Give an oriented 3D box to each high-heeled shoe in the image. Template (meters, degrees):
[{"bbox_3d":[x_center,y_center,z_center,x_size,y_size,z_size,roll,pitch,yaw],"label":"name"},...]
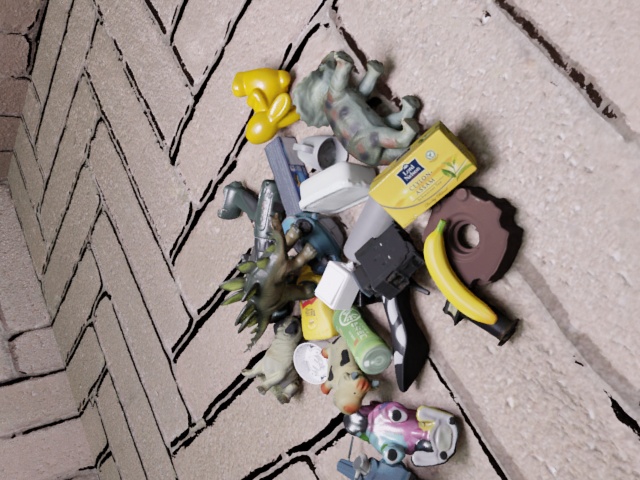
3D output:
[{"bbox_3d":[0.146,0.167,1.076,0.145,0.086,0.248,22,106,45],"label":"high-heeled shoe"}]

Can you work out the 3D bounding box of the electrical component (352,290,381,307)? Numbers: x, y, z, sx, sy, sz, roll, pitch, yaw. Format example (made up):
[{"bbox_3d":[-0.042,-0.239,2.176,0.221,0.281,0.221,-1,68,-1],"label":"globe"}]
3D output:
[{"bbox_3d":[0.067,0.112,1.154,0.119,0.075,0.047,-2,93,43],"label":"electrical component"}]

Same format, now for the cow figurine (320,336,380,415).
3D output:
[{"bbox_3d":[0.061,0.278,1.125,0.127,0.085,0.195,-52,20,30],"label":"cow figurine"}]

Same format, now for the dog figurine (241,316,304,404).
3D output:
[{"bbox_3d":[-0.075,0.292,1.327,0.121,0.172,0.190,35,85,35],"label":"dog figurine"}]

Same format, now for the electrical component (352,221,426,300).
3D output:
[{"bbox_3d":[0.126,0.045,1.021,0.134,0.058,0.115,-44,35,12],"label":"electrical component"}]

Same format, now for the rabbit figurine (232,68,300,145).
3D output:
[{"bbox_3d":[-0.121,-0.307,1.271,0.163,0.121,0.173,4,77,24],"label":"rabbit figurine"}]

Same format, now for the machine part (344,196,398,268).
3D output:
[{"bbox_3d":[0.113,-0.031,1.085,0.079,0.079,0.243,46,124,33],"label":"machine part"}]

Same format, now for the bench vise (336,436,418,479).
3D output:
[{"bbox_3d":[0.107,0.483,1.081,0.241,0.223,0.129,-5,59,55],"label":"bench vise"}]

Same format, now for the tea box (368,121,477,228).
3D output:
[{"bbox_3d":[0.179,-0.114,0.946,0.098,0.068,0.169,41,119,-10],"label":"tea box"}]

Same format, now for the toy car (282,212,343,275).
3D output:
[{"bbox_3d":[-0.002,-0.004,1.186,0.161,0.103,0.109,47,155,3],"label":"toy car"}]

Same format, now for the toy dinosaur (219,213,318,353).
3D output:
[{"bbox_3d":[-0.115,0.109,1.163,0.105,0.198,0.470,51,154,30],"label":"toy dinosaur"}]

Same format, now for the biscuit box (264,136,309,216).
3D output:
[{"bbox_3d":[-0.066,-0.142,1.273,0.063,0.059,0.202,-30,73,43],"label":"biscuit box"}]

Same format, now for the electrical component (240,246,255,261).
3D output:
[{"bbox_3d":[-0.164,0.059,1.411,0.102,0.045,0.078,41,124,35],"label":"electrical component"}]

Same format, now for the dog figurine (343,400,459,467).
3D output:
[{"bbox_3d":[0.153,0.377,1.080,0.219,0.191,0.108,139,137,-73],"label":"dog figurine"}]

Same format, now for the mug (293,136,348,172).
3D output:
[{"bbox_3d":[-0.012,-0.192,1.182,0.107,0.109,0.080,23,109,55],"label":"mug"}]

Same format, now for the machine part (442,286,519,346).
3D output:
[{"bbox_3d":[0.280,0.132,0.952,0.139,0.039,0.084,32,124,38],"label":"machine part"}]

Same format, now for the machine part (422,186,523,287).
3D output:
[{"bbox_3d":[0.263,-0.006,0.946,0.180,0.056,0.179,10,103,45],"label":"machine part"}]

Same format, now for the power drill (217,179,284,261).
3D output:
[{"bbox_3d":[-0.178,-0.054,1.380,0.208,0.086,0.231,29,109,46],"label":"power drill"}]

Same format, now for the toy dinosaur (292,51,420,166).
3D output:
[{"bbox_3d":[0.087,-0.228,1.060,0.405,0.131,0.192,55,138,16],"label":"toy dinosaur"}]

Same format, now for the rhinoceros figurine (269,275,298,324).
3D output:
[{"bbox_3d":[-0.104,0.122,1.314,0.073,0.112,0.190,-110,21,-58],"label":"rhinoceros figurine"}]
